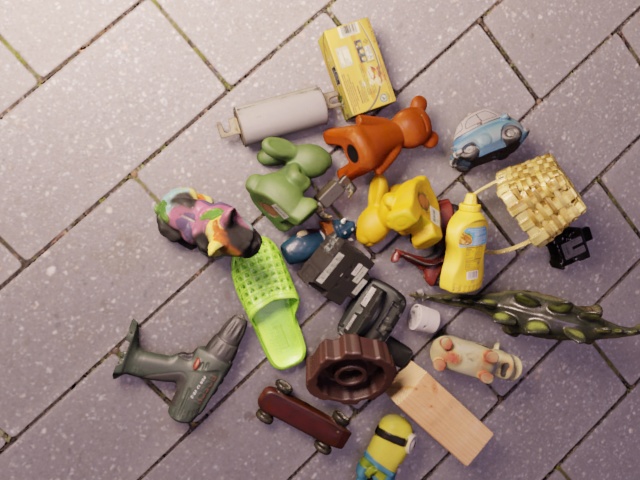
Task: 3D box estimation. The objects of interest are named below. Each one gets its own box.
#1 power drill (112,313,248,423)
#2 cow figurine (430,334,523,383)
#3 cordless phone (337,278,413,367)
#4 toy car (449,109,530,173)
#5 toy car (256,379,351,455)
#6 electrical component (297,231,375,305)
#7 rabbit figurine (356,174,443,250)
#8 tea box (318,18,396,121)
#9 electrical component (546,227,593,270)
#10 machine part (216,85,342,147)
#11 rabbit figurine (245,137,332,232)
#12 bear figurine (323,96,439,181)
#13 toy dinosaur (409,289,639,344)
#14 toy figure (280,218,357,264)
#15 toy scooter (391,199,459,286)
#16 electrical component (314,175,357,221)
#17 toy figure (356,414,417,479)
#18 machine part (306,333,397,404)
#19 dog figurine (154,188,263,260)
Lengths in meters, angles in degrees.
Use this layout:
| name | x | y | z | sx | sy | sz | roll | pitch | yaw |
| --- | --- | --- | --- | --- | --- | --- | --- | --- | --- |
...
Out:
| name | x | y | z | sx | sy | sz | roll | pitch | yaw |
| --- | --- | --- | --- | --- | --- | --- | --- | --- | --- |
| power drill | -0.270 | 0.217 | 1.020 | 0.207 | 0.086 | 0.232 | 22 | 92 | -20 |
| cow figurine | 0.328 | 0.252 | 1.130 | 0.195 | 0.127 | 0.085 | 13 | 91 | 2 |
| cordless phone | 0.142 | 0.178 | 1.106 | 0.184 | 0.089 | 0.146 | 34 | 87 | -23 |
| toy car | 0.335 | -0.212 | 1.106 | 0.162 | 0.109 | 0.103 | -20 | 75 | 1 |
| toy car | -0.032 | 0.356 | 1.085 | 0.202 | 0.053 | 0.089 | 29 | 92 | -8 |
| electrical component | 0.038 | 0.061 | 1.054 | 0.115 | 0.058 | 0.134 | -49 | 132 | 6 |
| rabbit figurine | 0.136 | -0.053 | 1.050 | 0.122 | 0.173 | 0.162 | 20 | 54 | -38 |
| tea box | 0.072 | -0.331 | 1.051 | 0.098 | 0.068 | 0.169 | -20 | 99 | -9 |
| electrical component | 0.561 | 0.010 | 1.189 | 0.119 | 0.048 | 0.074 | -20 | 98 | -8 |
| machine part | -0.074 | -0.236 | 1.023 | 0.243 | 0.079 | 0.079 | -18 | 97 | -11 |
| rabbit figurine | -0.056 | -0.123 | 1.034 | 0.159 | 0.121 | 0.170 | 40 | 67 | -5 |
| bear figurine | 0.126 | -0.203 | 1.063 | 0.196 | 0.132 | 0.120 | -30 | 103 | -27 |
| toy dinosaur | 0.425 | 0.148 | 1.094 | 0.472 | 0.198 | 0.105 | 4 | 82 | 19 |
| toy figure | -0.002 | -0.004 | 1.064 | 0.154 | 0.064 | 0.058 | -25 | 61 | -14 |
| toy scooter | 0.216 | 0.003 | 1.104 | 0.135 | 0.075 | 0.183 | 6 | 97 | -11 |
| electrical component | 0.023 | -0.081 | 1.053 | 0.045 | 0.078 | 0.102 | 45 | 84 | -13 |
| toy figure | 0.129 | 0.448 | 1.112 | 0.089 | 0.082 | 0.180 | 38 | 88 | -14 |
| machine part | 0.059 | 0.254 | 1.054 | 0.179 | 0.056 | 0.179 | -1 | 132 | -2 |
| dog figurine | -0.199 | -0.026 | 0.941 | 0.191 | 0.219 | 0.108 | 26 | 85 | -13 |
